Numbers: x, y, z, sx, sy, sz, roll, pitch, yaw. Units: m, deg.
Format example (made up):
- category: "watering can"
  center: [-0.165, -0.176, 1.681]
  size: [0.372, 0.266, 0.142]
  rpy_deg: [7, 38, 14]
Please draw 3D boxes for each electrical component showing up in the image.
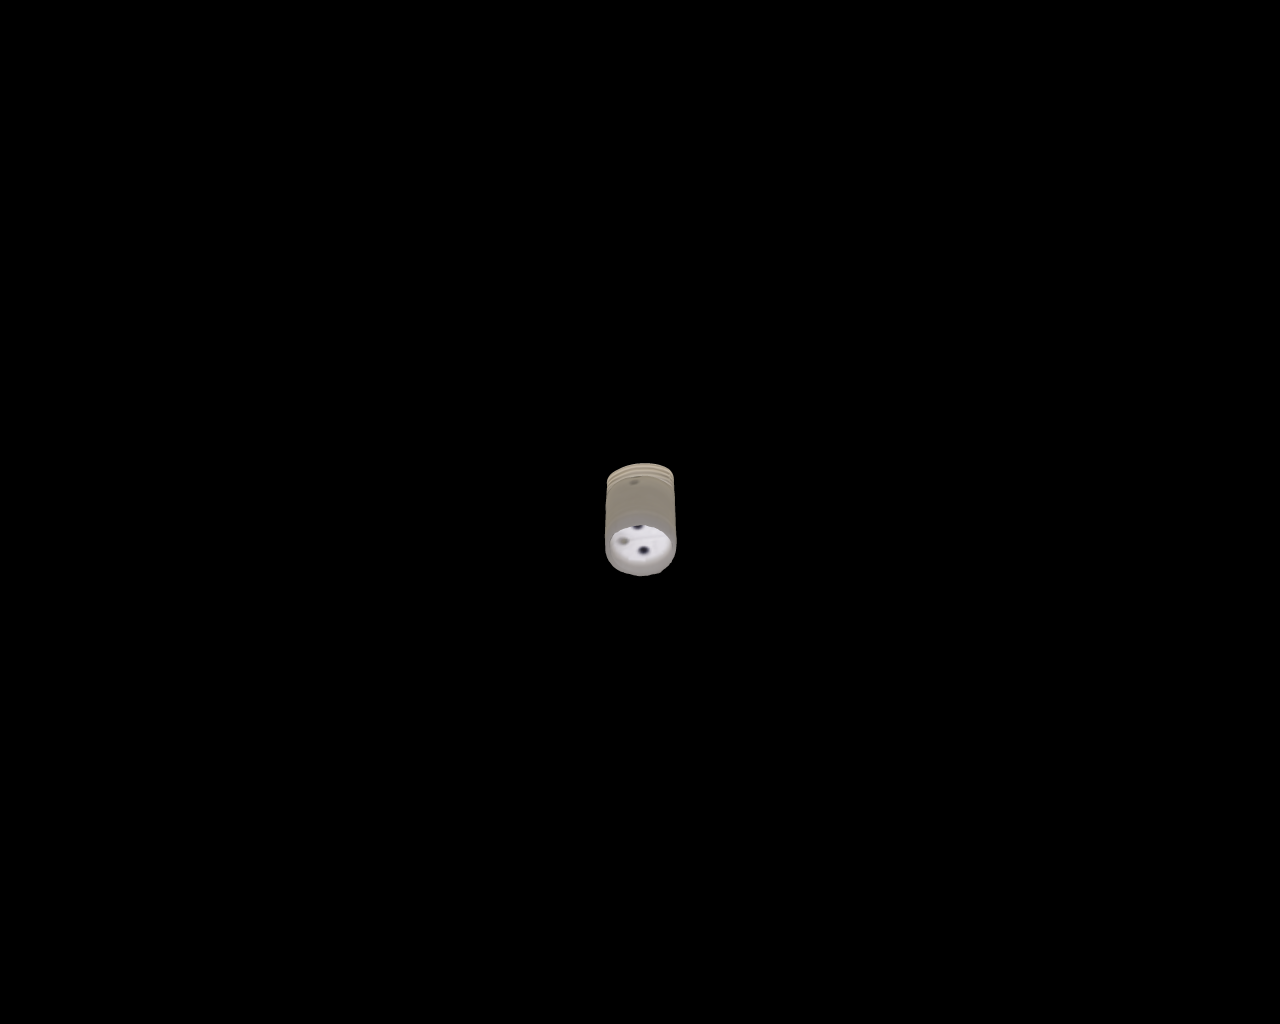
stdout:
- category: "electrical component"
  center: [0.001, -0.003, 0.650]
  size: [0.043, 0.043, 0.081]
  rpy_deg: [0, 40, 0]
